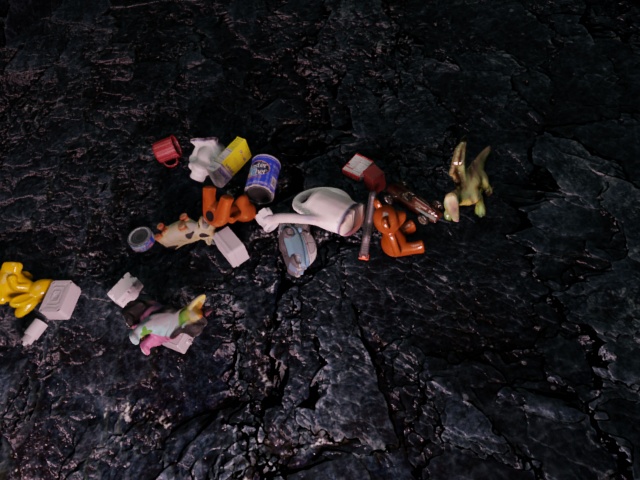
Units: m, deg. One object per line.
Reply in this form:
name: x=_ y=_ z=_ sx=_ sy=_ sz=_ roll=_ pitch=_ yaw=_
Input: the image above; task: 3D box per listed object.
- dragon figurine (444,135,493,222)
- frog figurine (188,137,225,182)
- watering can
dragon figurine: x=0.443 y=-0.204 z=1.528 sx=0.122 sy=0.237 sz=0.418 roll=9 pitch=58 yaw=25
frog figurine: x=-0.413 y=-0.290 z=1.887 sx=0.137 sy=0.122 sz=0.159 roll=2 pitch=89 yaw=4
watering can: x=0.005 y=-0.079 z=1.562 sx=0.226 sy=0.102 sz=0.353 roll=25 pitch=34 yaw=23
